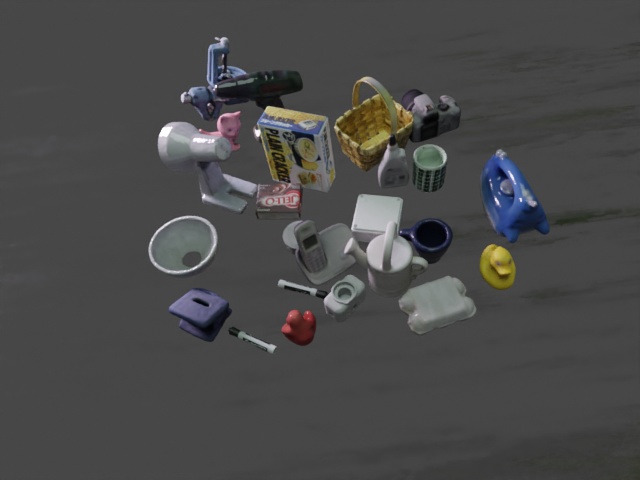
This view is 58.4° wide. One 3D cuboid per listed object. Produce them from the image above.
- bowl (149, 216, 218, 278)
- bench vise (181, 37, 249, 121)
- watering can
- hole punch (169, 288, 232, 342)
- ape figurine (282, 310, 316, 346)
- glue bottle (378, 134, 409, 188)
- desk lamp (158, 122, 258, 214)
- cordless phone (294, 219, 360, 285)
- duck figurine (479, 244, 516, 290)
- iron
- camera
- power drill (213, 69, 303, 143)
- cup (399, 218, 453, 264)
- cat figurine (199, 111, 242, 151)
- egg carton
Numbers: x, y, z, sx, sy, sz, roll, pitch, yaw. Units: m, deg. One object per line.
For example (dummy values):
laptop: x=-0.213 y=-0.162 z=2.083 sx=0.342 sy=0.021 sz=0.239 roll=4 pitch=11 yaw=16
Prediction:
bowl: x=-0.317 y=0.028 z=1.372 sx=0.167 sy=0.075 sz=0.167 roll=-3 pitch=56 yaw=5
bench vise: x=-0.287 y=-0.444 z=1.597 sx=0.208 sy=0.220 sz=0.121 roll=-41 pitch=60 yaw=-19
watering can: x=0.142 y=0.037 z=1.235 sx=0.173 sy=0.194 sz=0.101 roll=-9 pitch=56 yaw=2
hole punch: x=-0.265 y=0.155 z=1.271 sx=0.108 sy=0.091 sz=0.101 roll=20 pitch=61 yaw=19
ape figurine: x=-0.046 y=0.181 z=1.225 sx=0.078 sy=0.092 sz=0.076 roll=-15 pitch=56 yaw=-2
glue bottle: x=0.179 y=-0.195 z=1.398 sx=0.078 sy=0.173 sz=0.037 roll=-6 pitch=56 yaw=4
desk lamp: x=-0.278 y=-0.189 z=1.429 sx=0.202 sy=0.214 sz=0.118 roll=18 pitch=60 yaw=18
cordless phone: x=0.012 y=0.005 z=1.279 sx=0.148 sy=0.185 sz=0.094 roll=-33 pitch=58 yaw=-14
duck figurine: x=0.394 y=0.047 z=1.260 sx=0.077 sy=0.086 sz=0.104 roll=-10 pitch=56 yaw=1
iron: x=0.442 y=-0.127 z=1.337 sx=0.118 sy=0.142 sz=0.258 roll=-15 pitch=56 yaw=-2
camera: x=0.286 y=-0.353 z=1.534 sx=0.143 sy=0.101 sz=0.136 roll=-20 pitch=56 yaw=-6
power drill: x=-0.152 y=-0.364 z=1.533 sx=0.229 sy=0.209 sz=0.075 roll=-20 pitch=56 yaw=-6
cup: x=0.238 y=0.010 z=1.300 sx=0.117 sy=0.095 sz=0.092 roll=7 pitch=58 yaw=12
cat figurine: x=-0.266 y=-0.298 z=1.559 sx=0.128 sy=0.118 sz=0.067 roll=-17 pitch=56 yaw=-4
egg carton: x=0.250 y=0.141 z=1.226 sx=0.150 sy=0.069 sz=0.107 roll=-19 pitch=56 yaw=-5
